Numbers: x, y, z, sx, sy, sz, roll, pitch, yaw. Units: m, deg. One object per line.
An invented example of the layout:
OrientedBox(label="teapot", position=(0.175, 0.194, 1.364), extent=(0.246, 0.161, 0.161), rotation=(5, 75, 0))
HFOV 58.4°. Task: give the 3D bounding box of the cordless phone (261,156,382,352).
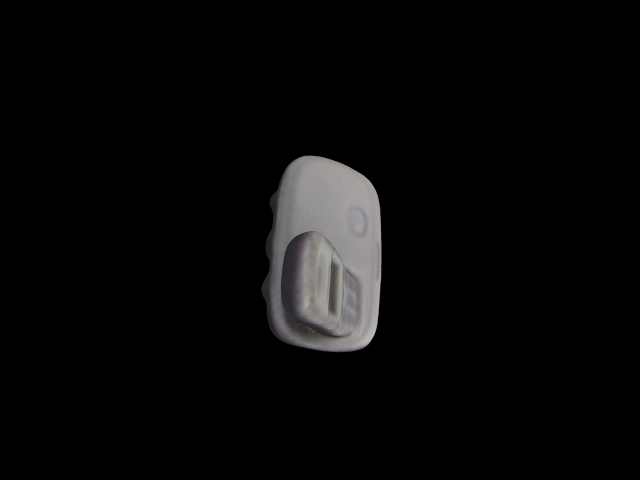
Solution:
OrientedBox(label="cordless phone", position=(0.004, 0.001, 0.400), extent=(0.094, 0.185, 0.147), rotation=(0, 77, 0))
